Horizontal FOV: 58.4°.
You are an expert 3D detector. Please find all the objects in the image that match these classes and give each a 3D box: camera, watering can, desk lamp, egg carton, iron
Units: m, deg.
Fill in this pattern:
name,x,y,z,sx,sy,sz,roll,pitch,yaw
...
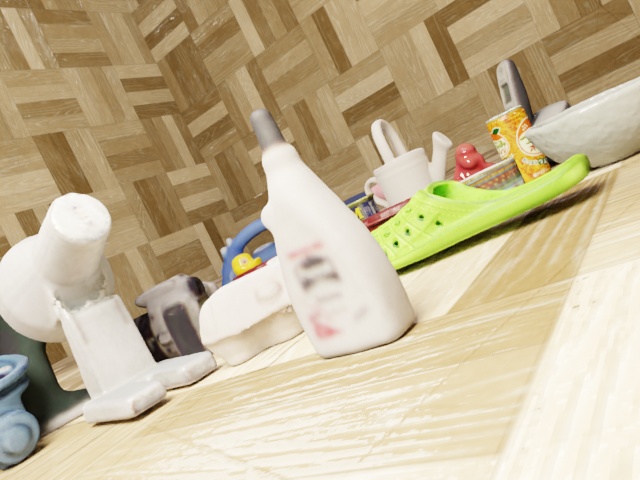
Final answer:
name,x,y,z,sx,sy,sz,roll,pitch,yaw
camera,-0.194,0.107,0.718,0.137,0.101,0.143,-26,3,3
watering can,0.154,-0.130,1.020,0.172,0.194,0.101,-25,3,8
desk lamp,-0.230,0.069,0.587,0.202,0.213,0.118,-23,4,46
egg carton,-0.044,0.060,0.557,0.150,0.069,0.107,-26,3,-5
iron,-0.124,0.024,1.212,0.258,0.141,0.119,-25,3,9

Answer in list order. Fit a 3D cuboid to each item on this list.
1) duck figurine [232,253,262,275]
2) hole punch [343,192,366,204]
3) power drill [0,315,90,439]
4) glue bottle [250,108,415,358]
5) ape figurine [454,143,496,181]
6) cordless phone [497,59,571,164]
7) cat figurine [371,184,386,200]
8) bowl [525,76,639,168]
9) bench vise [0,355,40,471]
name,x,y,z,sx,sy,sz,roll,pitch,yaw
duck figurine,-0.144,0.070,1.119,0.104,0.086,0.078,-24,3,31
hole punch,0.077,-0.046,1.224,0.108,0.091,0.101,-24,3,33
power drill,-0.342,0.121,0.697,0.230,0.208,0.075,-27,3,-24
glue bottle,-0.005,-0.007,0.384,0.078,0.173,0.037,-24,4,36
ape figurine,0.232,-0.103,0.870,0.078,0.092,0.076,-26,3,5
cordless phone,0.334,-0.207,0.915,0.094,0.185,0.147,-26,3,-4
cat figurine,0.163,-0.098,1.142,0.067,0.118,0.127,-28,4,-37
bowl,0.327,-0.128,0.648,0.167,0.075,0.167,-26,3,2
bench vise,-0.403,0.148,0.604,0.207,0.220,0.122,-25,3,24
